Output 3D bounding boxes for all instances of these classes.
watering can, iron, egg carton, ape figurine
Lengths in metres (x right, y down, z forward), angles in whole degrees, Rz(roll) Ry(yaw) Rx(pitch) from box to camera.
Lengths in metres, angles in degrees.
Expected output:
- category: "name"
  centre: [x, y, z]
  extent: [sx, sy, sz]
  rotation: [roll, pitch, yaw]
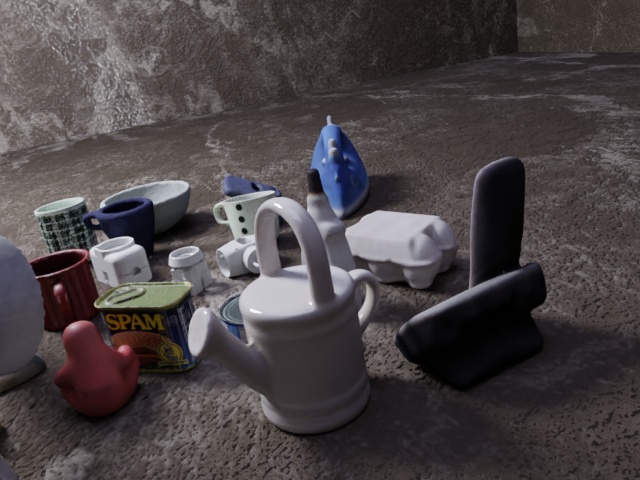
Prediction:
- category: "watering can"
  centre: [-0.023, 0.061, 0.486]
  extent: [0.100, 0.194, 0.173]
  rotation: [6, 26, 35]
- category: "iron"
  centre: [0.030, -0.145, 1.070]
  extent: [0.118, 0.141, 0.258]
  rotation: [-9, 21, 2]
- category: "egg carton"
  centre: [0.098, 0.010, 0.741]
  extent: [0.149, 0.069, 0.107]
  rotation: [7, 26, 36]
- category: "ape figurine"
  centre: [-0.222, 0.120, 0.561]
  extent: [0.078, 0.092, 0.076]
  rotation: [-13, 21, -9]

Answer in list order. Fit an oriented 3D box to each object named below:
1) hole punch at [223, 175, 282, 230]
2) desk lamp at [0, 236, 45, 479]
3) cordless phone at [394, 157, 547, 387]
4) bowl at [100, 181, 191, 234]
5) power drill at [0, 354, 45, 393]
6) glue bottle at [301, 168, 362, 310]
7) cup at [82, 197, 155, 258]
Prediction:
- category: "hole punch"
  centre: [-0.119, -0.075, 1.022]
  extent: [0.101, 0.091, 0.108]
  rotation: [-11, 21, -3]
- category: "desk lamp"
  centre: [-0.301, 0.119, 0.426]
  extent: [0.117, 0.214, 0.204]
  rotation: [1, 23, 25]
- category: "cordless phone"
  centre: [0.136, 0.024, 0.527]
  extent: [0.148, 0.185, 0.093]
  rotation: [-21, 24, -28]
- category: "bowl"
  centre: [-0.318, -0.053, 1.075]
  extent: [0.167, 0.075, 0.167]
  rotation: [-8, 21, 3]
- category: "power drill"
  centre: [-0.379, 0.058, 0.625]
  extent: [0.076, 0.209, 0.228]
  rotation: [-26, 27, -37]
- category: "glue bottle"
  centre: [0.006, 0.002, 0.654]
  extent: [0.037, 0.173, 0.077]
  rotation: [-24, 26, -34]
- category: "cup"
  centre: [-0.322, -0.011, 0.938]
  extent: [0.117, 0.095, 0.091]
  rotation: [-8, 21, 3]
